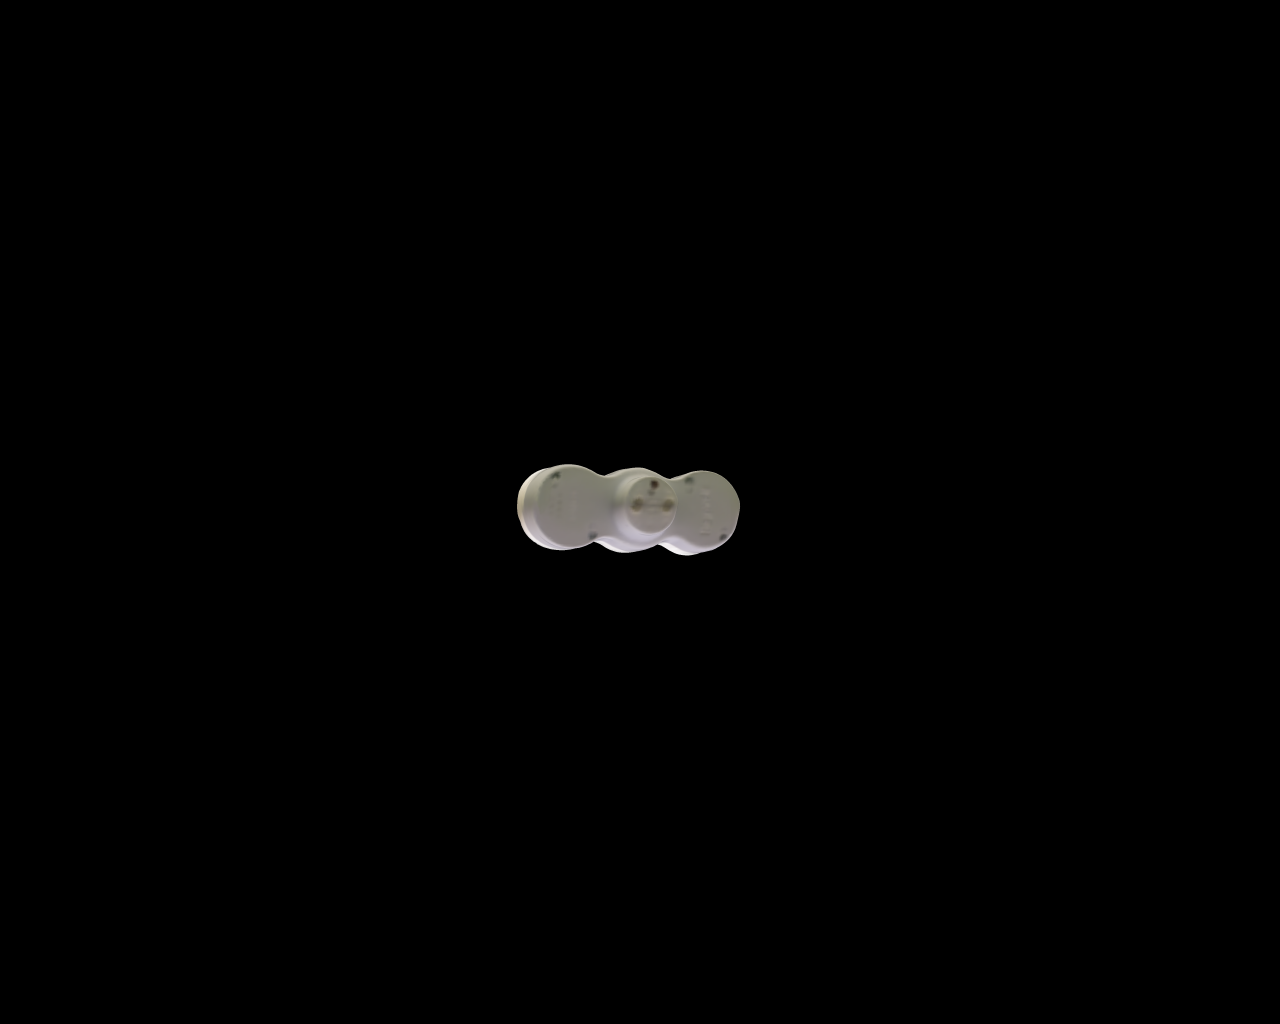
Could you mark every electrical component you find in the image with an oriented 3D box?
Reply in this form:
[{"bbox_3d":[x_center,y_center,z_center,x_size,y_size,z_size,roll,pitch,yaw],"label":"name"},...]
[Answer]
[{"bbox_3d":[0.001,-0.003,0.650,0.138,0.052,0.073,3,-7,-22],"label":"electrical component"}]
